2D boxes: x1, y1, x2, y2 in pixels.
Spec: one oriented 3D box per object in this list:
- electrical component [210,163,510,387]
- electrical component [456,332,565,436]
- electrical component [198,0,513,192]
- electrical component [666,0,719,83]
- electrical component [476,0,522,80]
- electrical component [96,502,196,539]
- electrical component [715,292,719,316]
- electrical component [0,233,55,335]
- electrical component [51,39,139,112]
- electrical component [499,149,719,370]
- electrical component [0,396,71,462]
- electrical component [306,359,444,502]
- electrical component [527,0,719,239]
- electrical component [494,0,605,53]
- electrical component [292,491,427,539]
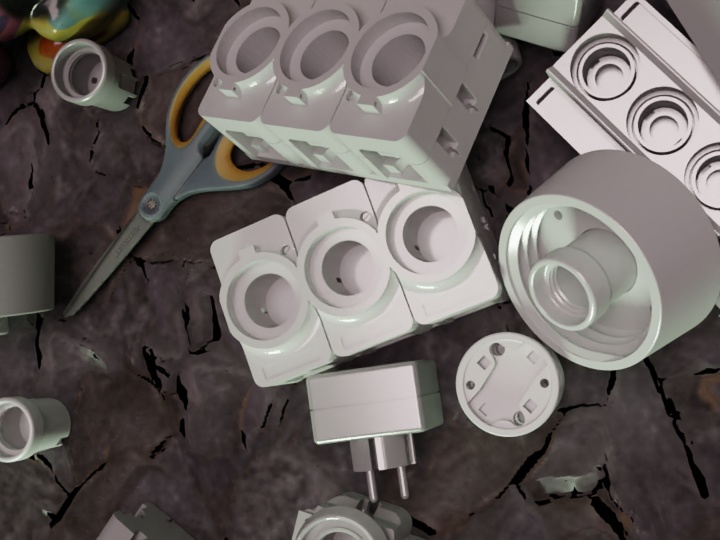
[{"bbox_3d":[0.000,0.000,0.616,0.150,0.062,0.089,-22,81,16],"label":"electrical component"},{"bbox_3d":[0.085,0.062,0.593,0.055,0.047,0.055,-1,87,18],"label":"electrical component"},{"bbox_3d":[-0.008,-0.105,0.587,0.150,0.062,0.089,13,73,39],"label":"electrical component"},{"bbox_3d":[0.185,-0.195,0.525,0.186,0.060,0.105,63,149,14],"label":"electrical component"},{"bbox_3d":[0.068,-0.133,0.613,0.040,0.040,0.046,-16,78,16],"label":"electrical component"},{"bbox_3d":[-0.121,0.193,0.651,0.089,0.050,0.055,36,98,16],"label":"electrical component"},{"bbox_3d":[0.216,0.005,0.543,0.042,0.081,0.063,52,125,14],"label":"electrical component"},{"bbox_3d":[-0.244,0.012,0.673,0.108,0.108,0.060,-5,92,18],"label":"electrical component"},{"bbox_3d":[-0.167,-0.122,0.684,0.040,0.046,0.040,-1,87,18],"label":"electrical component"},{"bbox_3d":[0.120,0.000,0.548,0.108,0.060,0.108,31,137,34],"label":"electrical component"},{"bbox_3d":[-0.212,0.100,0.687,0.040,0.046,0.040,-1,87,18],"label":"electrical component"},{"bbox_3d":[0.012,0.093,0.615,0.066,0.047,0.076,-10,84,17],"label":"electrical component"},{"bbox_3d":[0.161,-0.073,0.567,0.078,0.063,0.121,-45,75,11],"label":"electrical component"},{"bbox_3d":[0.107,-0.168,0.571,0.047,0.076,0.065,21,55,18],"label":"electrical component"},{"bbox_3d":[-0.005,0.160,0.612,0.078,0.057,0.058,14,91,18],"label":"electrical component"}]
